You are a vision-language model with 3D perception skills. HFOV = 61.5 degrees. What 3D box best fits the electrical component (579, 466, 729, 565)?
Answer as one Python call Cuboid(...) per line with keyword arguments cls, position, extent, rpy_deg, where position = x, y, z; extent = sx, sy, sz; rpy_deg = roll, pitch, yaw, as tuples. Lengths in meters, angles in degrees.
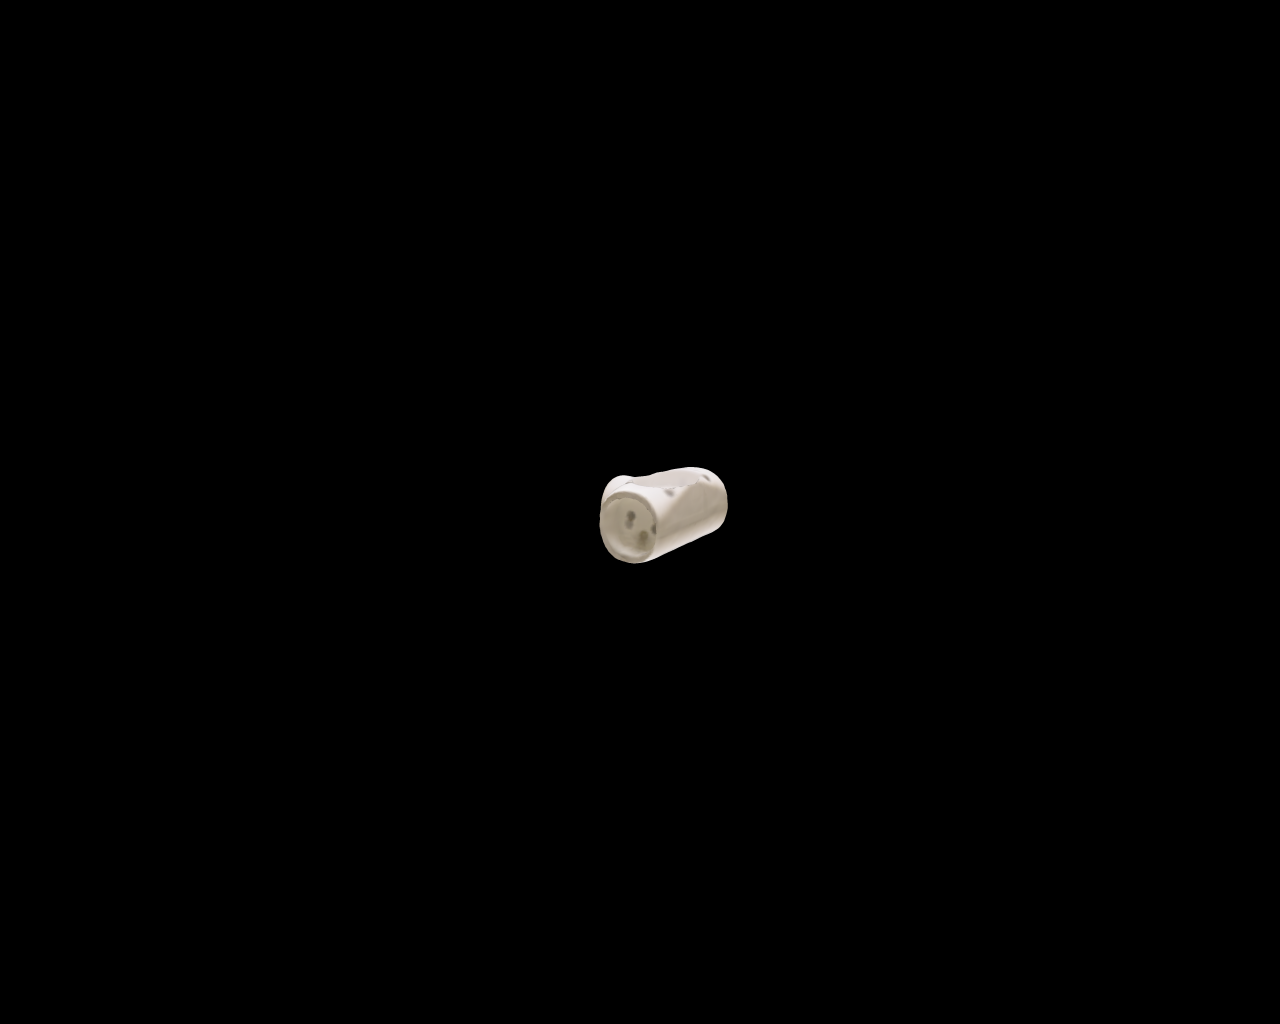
Cuboid(cls="electrical component", position=(0.001, -0.003, 0.650), extent=(0.079, 0.044, 0.077), rpy_deg=(11, 19, 34))
